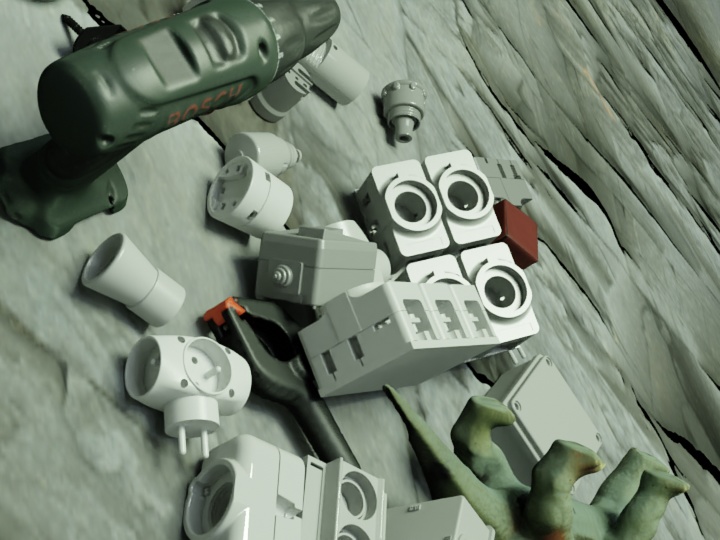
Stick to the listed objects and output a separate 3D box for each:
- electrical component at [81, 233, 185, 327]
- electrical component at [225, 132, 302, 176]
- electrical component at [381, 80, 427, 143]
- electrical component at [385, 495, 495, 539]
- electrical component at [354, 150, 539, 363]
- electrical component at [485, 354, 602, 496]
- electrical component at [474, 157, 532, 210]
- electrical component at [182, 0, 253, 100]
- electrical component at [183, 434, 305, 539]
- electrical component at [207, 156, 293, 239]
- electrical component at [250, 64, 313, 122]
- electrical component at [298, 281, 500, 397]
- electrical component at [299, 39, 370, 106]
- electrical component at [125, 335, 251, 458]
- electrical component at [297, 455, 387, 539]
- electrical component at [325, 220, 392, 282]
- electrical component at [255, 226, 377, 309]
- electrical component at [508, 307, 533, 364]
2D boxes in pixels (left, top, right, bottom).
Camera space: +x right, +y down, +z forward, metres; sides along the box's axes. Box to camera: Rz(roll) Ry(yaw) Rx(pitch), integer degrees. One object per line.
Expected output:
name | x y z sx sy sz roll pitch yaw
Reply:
electrical component | -0.154 0.010 0.748 0.065 0.044 0.044 41 39 -31
electrical component | -0.079 -0.096 0.912 0.078 0.040 0.040 -9 72 -52
electrical component | 0.045 -0.160 1.103 0.048 0.048 0.062 25 55 -38
electrical component | 0.044 0.217 0.789 0.048 0.100 0.099 55 34 -28
electrical component | 0.079 -0.011 0.985 0.105 0.060 0.186 -13 73 -22
electrical component | 0.166 0.153 1.013 0.108 0.056 0.109 56 36 -4
electrical component | 0.138 -0.083 1.151 0.089 0.050 0.055 -3 68 -51
electrical component | -0.112 -0.197 0.930 0.050 0.056 0.089 -1 66 -50
electrical component | -0.078 0.162 0.719 0.059 0.054 0.095 31 44 -33
electrical component | -0.087 -0.056 0.863 0.047 0.055 0.055 30 45 -39
electrical component | -0.070 -0.160 0.962 0.040 0.046 0.040 29 45 -35
electrical component | 0.032 0.050 0.849 0.150 0.089 0.061 4 60 -58
electrical component | -0.035 -0.199 1.034 0.081 0.043 0.043 35 42 -29
electrical component | -0.115 0.089 0.734 0.077 0.044 0.079 19 52 -42
electrical component | -0.023 0.202 0.749 0.079 0.063 0.121 33 44 -31
electrical component | 0.000 0.000 0.935 0.079 0.043 0.077 -4 69 -52
electrical component | -0.037 -0.004 0.853 0.096 0.062 0.061 2 96 -56
electrical component | 0.140 0.056 1.058 0.066 0.047 0.076 -24 84 -54
